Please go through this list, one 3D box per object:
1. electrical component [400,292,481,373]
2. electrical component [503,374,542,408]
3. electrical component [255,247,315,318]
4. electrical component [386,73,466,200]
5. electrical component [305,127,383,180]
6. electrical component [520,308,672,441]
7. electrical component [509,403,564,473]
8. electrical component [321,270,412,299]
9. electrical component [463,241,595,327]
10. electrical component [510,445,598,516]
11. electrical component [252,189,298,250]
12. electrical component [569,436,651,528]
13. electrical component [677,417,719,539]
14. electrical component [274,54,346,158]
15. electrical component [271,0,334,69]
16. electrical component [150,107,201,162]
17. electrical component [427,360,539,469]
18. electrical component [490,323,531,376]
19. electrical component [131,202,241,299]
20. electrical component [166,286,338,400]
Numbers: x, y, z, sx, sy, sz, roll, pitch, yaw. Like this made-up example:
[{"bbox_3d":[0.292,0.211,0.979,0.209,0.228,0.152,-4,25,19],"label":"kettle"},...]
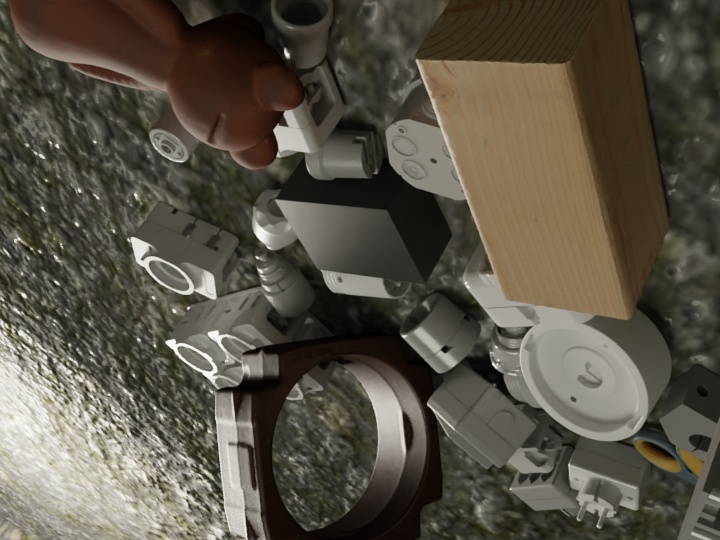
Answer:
[{"bbox_3d":[0.068,0.052,0.918,0.047,0.055,0.055,42,149,-12],"label":"electrical component"},{"bbox_3d":[0.158,0.095,0.912,0.081,0.043,0.043,-7,134,48],"label":"electrical component"},{"bbox_3d":[-0.073,0.009,0.994,0.040,0.040,0.078,5,142,38],"label":"electrical component"},{"bbox_3d":[0.059,-0.089,0.711,0.080,0.051,0.080,23,150,14],"label":"electrical component"},{"bbox_3d":[-0.011,-0.086,0.794,0.046,0.040,0.040,6,143,28],"label":"electrical component"},{"bbox_3d":[0.184,0.069,0.821,0.108,0.060,0.108,27,135,30],"label":"electrical component"},{"bbox_3d":[0.154,0.161,1.018,0.064,0.042,0.081,42,150,-22],"label":"electrical component"},{"bbox_3d":[0.000,0.000,0.910,0.081,0.043,0.043,4,141,39],"label":"electrical component"},{"bbox_3d":[0.127,0.002,0.787,0.095,0.053,0.059,-6,134,47],"label":"electrical component"},{"bbox_3d":[0.201,0.214,1.052,0.077,0.047,0.066,40,149,-17],"label":"electrical component"},{"bbox_3d":[-0.070,-0.039,0.915,0.043,0.043,0.062,28,152,6],"label":"electrical component"},{"bbox_3d":[0.221,0.198,0.978,0.066,0.076,0.047,16,148,24],"label":"electrical component"},{"bbox_3d":[0.259,0.091,0.667,0.060,0.186,0.105,20,149,18],"label":"electrical component"},{"bbox_3d":[-0.063,-0.120,0.776,0.089,0.050,0.055,12,145,30],"label":"electrical component"},{"bbox_3d":[-0.038,-0.159,0.705,0.040,0.040,0.046,26,156,9],"label":"electrical component"},{"bbox_3d":[-0.132,-0.116,0.830,0.044,0.065,0.044,23,150,14],"label":"electrical component"},{"bbox_3d":[0.105,0.130,0.971,0.062,0.061,0.096,41,178,-18],"label":"electrical component"},{"bbox_3d":[0.128,0.052,0.875,0.048,0.048,0.062,14,140,27],"label":"electrical component"},{"bbox_3d":[-0.168,-0.015,1.026,0.089,0.055,0.050,24,150,11],"label":"electrical component"},{"bbox_3d":[-0.113,0.081,1.115,0.105,0.060,0.186,43,150,-22],"label":"electrical component"}]
